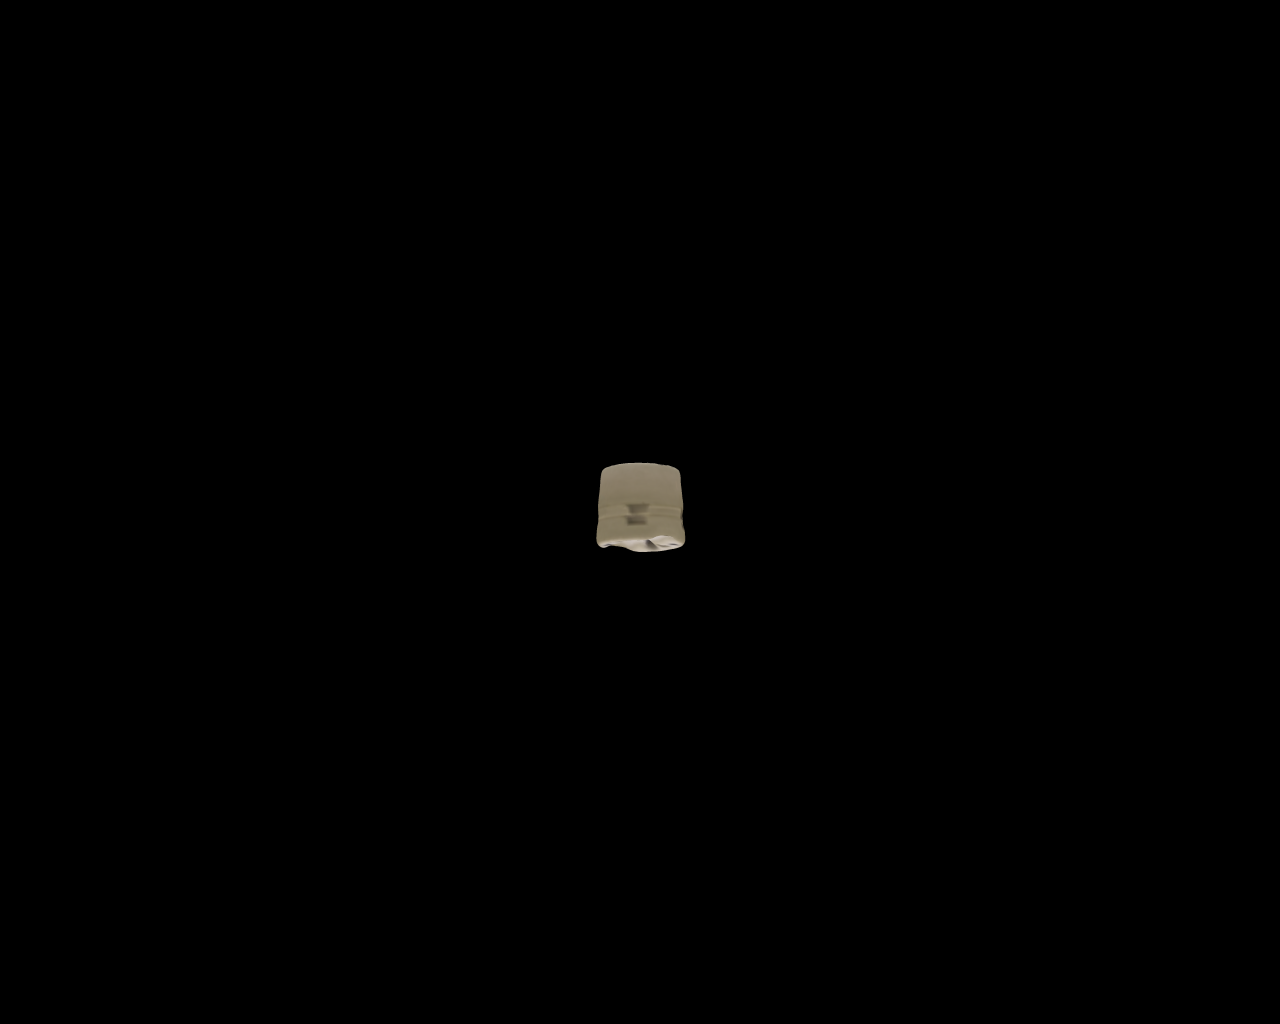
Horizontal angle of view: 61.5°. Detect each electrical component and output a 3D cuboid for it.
[{"bbox_3d":[0.001,-0.003,0.650,0.055,0.047,0.055,0,-9,0],"label":"electrical component"}]
